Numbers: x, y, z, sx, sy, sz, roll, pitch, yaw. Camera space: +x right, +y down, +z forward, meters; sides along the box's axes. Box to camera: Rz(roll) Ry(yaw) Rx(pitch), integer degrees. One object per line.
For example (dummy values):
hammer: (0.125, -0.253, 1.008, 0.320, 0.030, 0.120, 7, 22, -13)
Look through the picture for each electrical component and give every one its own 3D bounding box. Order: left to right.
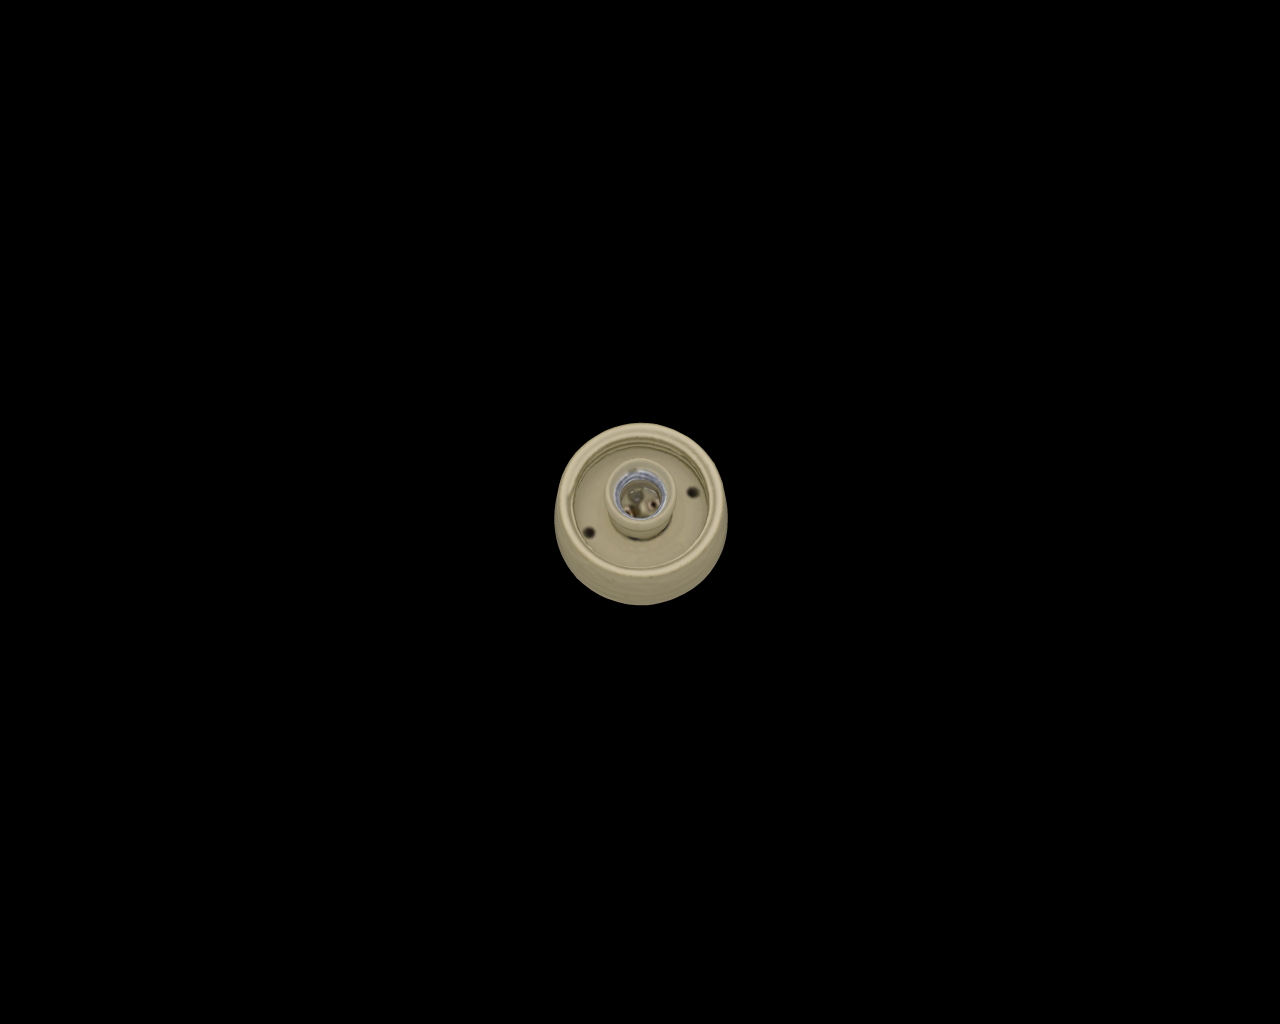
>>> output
electrical component: (0.001, -0.003, 0.650, 0.108, 0.108, 0.060, 0, -20, 0)
